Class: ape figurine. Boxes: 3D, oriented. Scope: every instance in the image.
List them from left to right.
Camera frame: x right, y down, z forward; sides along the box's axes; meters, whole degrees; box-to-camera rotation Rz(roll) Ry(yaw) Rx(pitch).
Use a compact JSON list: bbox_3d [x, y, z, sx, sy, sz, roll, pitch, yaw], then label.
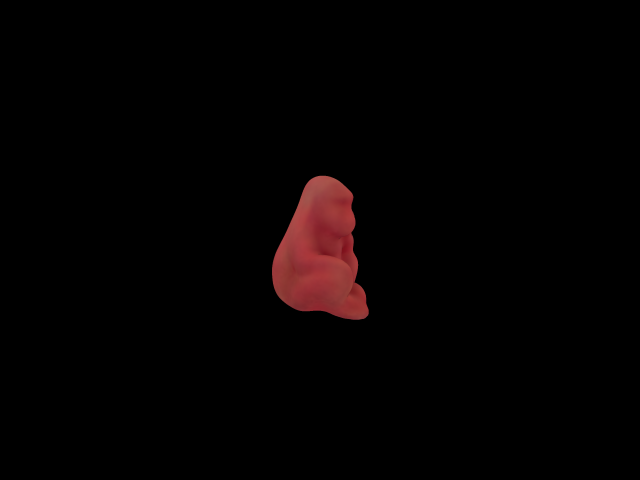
[{"bbox_3d":[0.004,0.001,0.400,0.076,0.092,0.078,8,19,25],"label":"ape figurine"}]
